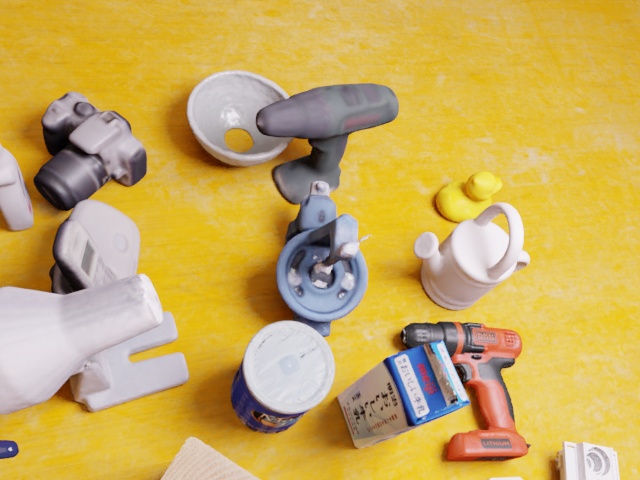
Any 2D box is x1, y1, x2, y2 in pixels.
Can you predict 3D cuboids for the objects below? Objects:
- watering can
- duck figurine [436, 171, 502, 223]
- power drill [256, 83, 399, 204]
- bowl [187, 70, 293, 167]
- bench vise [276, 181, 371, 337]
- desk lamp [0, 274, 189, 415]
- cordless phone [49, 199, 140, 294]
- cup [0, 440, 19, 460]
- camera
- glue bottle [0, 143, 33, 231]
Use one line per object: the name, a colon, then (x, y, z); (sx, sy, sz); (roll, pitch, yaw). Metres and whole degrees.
watering can: (0.217, 0.022, 0.804); (0.173, 0.194, 0.101); (-17, 69, -23)
duck figurine: (0.246, -0.077, 0.927); (0.105, 0.086, 0.077); (-11, 67, -21)
power drill: (-0.001, -0.141, 0.819); (0.230, 0.208, 0.075); (-25, 72, -25)
bowl: (-0.121, -0.174, 0.879); (0.168, 0.074, 0.167); (7, 62, -12)
bench vise: (-0.004, 0.005, 0.736); (0.122, 0.219, 0.207); (-11, 67, -21)
desk lamp: (-0.249, 0.109, 0.616); (0.204, 0.213, 0.118); (-14, 68, -22)
cordless phone: (-0.270, 0.005, 0.680); (0.094, 0.185, 0.147); (5, 62, -13)
cup: (-0.369, 0.224, 0.591); (0.118, 0.095, 0.091); (0, 63, -16)
camera: (-0.329, -0.118, 0.777); (0.143, 0.100, 0.137); (35, 60, 4)
glue bottle: (-0.388, -0.082, 0.699); (0.037, 0.173, 0.078); (-17, 69, -23)
